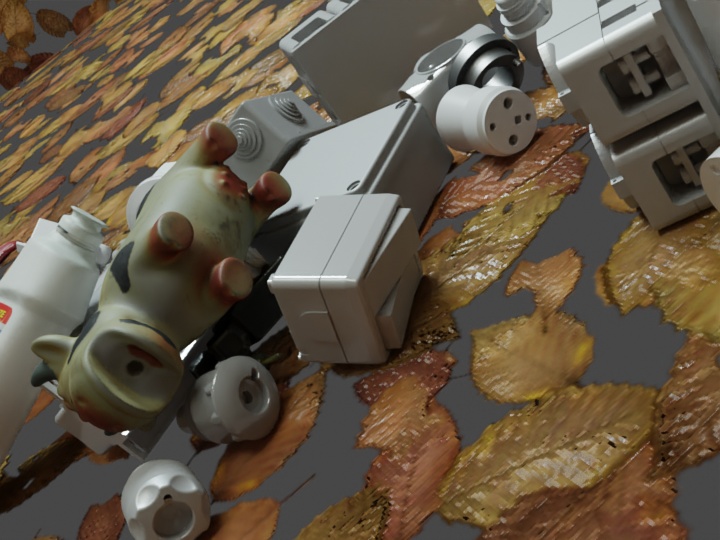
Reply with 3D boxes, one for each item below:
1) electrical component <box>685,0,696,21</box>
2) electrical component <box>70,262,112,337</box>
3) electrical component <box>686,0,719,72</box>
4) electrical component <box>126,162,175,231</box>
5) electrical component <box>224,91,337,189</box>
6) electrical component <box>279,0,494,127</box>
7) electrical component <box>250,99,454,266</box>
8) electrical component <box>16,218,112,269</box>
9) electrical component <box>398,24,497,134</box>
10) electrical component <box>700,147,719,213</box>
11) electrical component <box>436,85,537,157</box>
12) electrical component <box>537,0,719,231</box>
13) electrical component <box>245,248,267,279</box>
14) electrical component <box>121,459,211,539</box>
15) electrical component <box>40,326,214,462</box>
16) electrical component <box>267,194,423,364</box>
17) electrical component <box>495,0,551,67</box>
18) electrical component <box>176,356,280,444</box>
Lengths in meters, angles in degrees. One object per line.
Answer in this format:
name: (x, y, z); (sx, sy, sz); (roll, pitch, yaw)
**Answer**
electrical component: (0.180, -0.191, 0.693); (0.113, 0.078, 0.057); (-37, 28, 2)
electrical component: (-0.169, 0.034, 0.784); (0.061, 0.061, 0.096); (-11, 36, 44)
electrical component: (0.207, -0.096, 0.458); (0.056, 0.108, 0.109); (-38, 25, -8)
electrical component: (-0.144, -0.047, 0.871); (0.080, 0.080, 0.051); (-23, 23, 28)
electrical component: (-0.075, -0.086, 0.814); (0.099, 0.048, 0.100); (-51, -8, 25)
electrical component: (0.020, -0.195, 0.896); (0.150, 0.089, 0.061); (-38, 25, -2)
electrical component: (-0.006, -0.050, 0.721); (0.109, 0.056, 0.108); (-16, 32, 38)
electrical component: (-0.225, -0.001, 0.796); (0.048, 0.066, 0.055); (111, 174, -57)
electrical component: (0.064, -0.143, 0.803); (0.077, 0.044, 0.079); (-41, 24, -7)
electrical component: (0.185, -0.021, 0.422); (0.074, 0.052, 0.138); (-42, 25, -10)
electrical component: (0.082, -0.097, 0.699); (0.045, 0.045, 0.055); (-44, 26, -14)
electrical component: (0.146, -0.115, 0.573); (0.060, 0.105, 0.186); (-26, 27, 24)
electrical component: (-0.092, -0.010, 0.779); (0.081, 0.043, 0.043); (-29, 26, 16)
electrical component: (-0.106, 0.121, 0.573); (0.043, 0.043, 0.062); (-42, 23, -9)
electrical component: (-0.143, 0.058, 0.704); (0.063, 0.079, 0.121); (-41, 12, 53)
electrical component: (0.000, 0.000, 0.609); (0.061, 0.061, 0.096); (0, 40, 24)
electrical component: (0.119, -0.178, 0.757); (0.040, 0.078, 0.040); (-29, 40, 27)
electrical component: (-0.080, 0.078, 0.613); (0.062, 0.048, 0.048); (-24, 27, 40)
